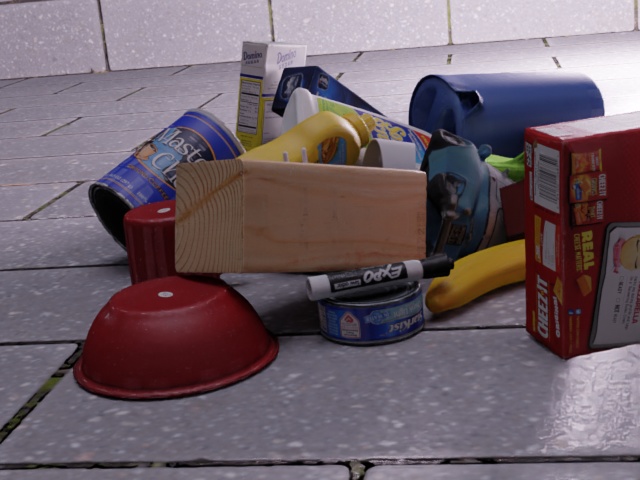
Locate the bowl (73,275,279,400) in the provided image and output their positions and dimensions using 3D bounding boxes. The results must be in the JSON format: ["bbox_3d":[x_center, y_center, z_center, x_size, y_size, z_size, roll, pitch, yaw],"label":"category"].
[{"bbox_3d":[-0.114,0.067,0.830,0.162,0.055,0.162,-5,15,1],"label":"bowl"}]

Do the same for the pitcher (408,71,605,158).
[{"bbox_3d":[0.243,-0.156,1.407,0.242,0.145,0.149,-8,27,-24],"label":"pitcher"}]

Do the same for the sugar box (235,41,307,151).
[{"bbox_3d":[-0.065,-0.164,1.361,0.048,0.176,0.093,11,13,31],"label":"sugar box"}]

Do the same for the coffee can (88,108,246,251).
[{"bbox_3d":[-0.155,-0.057,1.114,0.140,0.103,0.103,-42,33,-27],"label":"coffee can"}]

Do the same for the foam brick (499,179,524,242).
[{"bbox_3d":[0.210,-0.024,0.978,0.053,0.051,0.078,-20,-23,40],"label":"foam brick"}]

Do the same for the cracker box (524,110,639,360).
[{"bbox_3d":[0.259,-0.015,0.791,0.213,0.164,0.072,-10,18,-14],"label":"cracker box"}]

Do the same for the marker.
[{"bbox_3d":[0.049,0.029,0.844,0.121,0.020,0.020,-9,16,-14],"label":"marker"}]

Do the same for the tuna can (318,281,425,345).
[{"bbox_3d":[0.041,0.054,0.861,0.086,0.034,0.086,-5,15,1],"label":"tuna can"}]

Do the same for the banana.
[{"bbox_3d":[0.166,0.025,0.917,0.197,0.037,0.070,-11,14,-20],"label":"banana"}]

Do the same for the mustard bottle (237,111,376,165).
[{"bbox_3d":[-0.016,-0.082,1.114,0.191,0.096,0.058,-33,59,-27],"label":"mustard bottle"}]

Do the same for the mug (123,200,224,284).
[{"bbox_3d":[-0.126,0.009,0.992,0.117,0.081,0.093,-8,15,-7],"label":"mug"}]

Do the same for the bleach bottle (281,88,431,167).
[{"bbox_3d":[0.083,-0.103,1.247,0.250,0.068,0.102,11,45,-16],"label":"bleach bottle"}]

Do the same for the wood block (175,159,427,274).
[{"bbox_3d":[-0.012,-0.018,0.900,0.205,0.090,0.091,0,0,-42],"label":"wood block"}]
